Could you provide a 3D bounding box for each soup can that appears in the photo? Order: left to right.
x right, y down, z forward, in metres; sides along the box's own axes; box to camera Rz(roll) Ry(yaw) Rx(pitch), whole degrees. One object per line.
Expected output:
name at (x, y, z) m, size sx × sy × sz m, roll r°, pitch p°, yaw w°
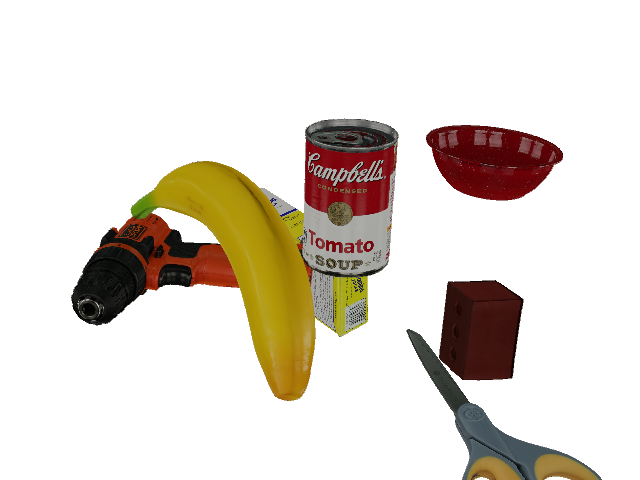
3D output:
soup can at (0.020, -0.032, 0.791) m, size 0.068 × 0.102 × 0.068 m, roll 2°, pitch 24°, yaw -1°

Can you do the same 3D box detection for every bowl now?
bowl at (0.202, -0.089, 1.265) m, size 0.162 × 0.055 × 0.162 m, roll 5°, pitch 23°, yaw -2°

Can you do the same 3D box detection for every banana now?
banana at (-0.046, 0.006, 0.602) m, size 0.037 × 0.070 × 0.198 m, roll 10°, pitch 25°, yaw -39°

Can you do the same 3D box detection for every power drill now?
power drill at (-0.103, 0.032, 0.908) m, size 0.187 × 0.057 × 0.184 m, roll 10°, pitch 23°, yaw 3°

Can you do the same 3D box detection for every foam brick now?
foam brick at (0.143, 0.080, 0.956) m, size 0.051 × 0.078 × 0.053 m, roll -2°, pitch 18°, yaw -20°

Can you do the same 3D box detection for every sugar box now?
sugar box at (-0.021, 0.020, 1.143) m, size 0.048 × 0.093 × 0.176 m, roll -25°, pitch 42°, yaw -29°

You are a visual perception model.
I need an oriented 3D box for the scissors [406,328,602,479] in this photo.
scissors at (0.114, 0.116, 0.658) m, size 0.096 × 0.016 × 0.202 m, roll 1°, pitch 33°, yaw -5°
